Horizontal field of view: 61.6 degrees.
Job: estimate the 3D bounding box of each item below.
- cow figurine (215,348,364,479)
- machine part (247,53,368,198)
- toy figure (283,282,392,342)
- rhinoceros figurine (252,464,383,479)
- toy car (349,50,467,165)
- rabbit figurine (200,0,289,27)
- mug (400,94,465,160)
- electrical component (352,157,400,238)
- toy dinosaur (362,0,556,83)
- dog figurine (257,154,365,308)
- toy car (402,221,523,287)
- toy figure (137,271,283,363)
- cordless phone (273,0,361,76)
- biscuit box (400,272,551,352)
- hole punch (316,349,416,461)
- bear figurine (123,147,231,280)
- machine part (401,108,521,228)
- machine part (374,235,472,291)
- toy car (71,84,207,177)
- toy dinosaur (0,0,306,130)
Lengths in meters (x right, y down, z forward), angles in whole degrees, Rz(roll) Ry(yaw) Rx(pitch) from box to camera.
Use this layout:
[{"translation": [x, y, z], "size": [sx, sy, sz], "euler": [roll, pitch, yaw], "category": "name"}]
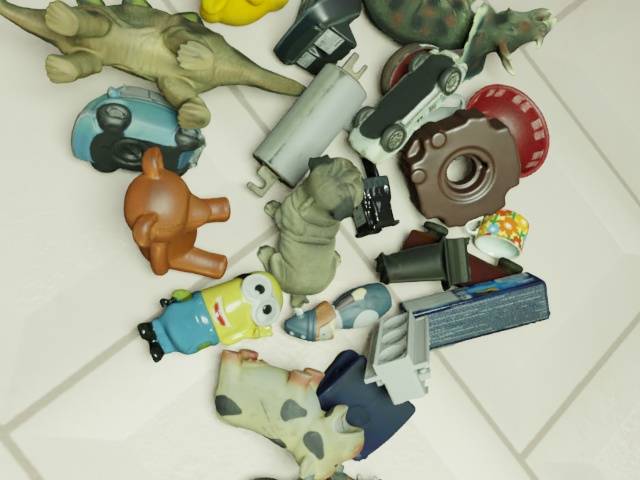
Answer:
[{"translation": [-0.040, 0.216, 0.655], "size": [0.195, 0.085, 0.127], "euler": [14, 88, 19], "category": "cow figurine"}, {"translation": [-0.014, -0.159, 0.756], "size": [0.079, 0.079, 0.243], "euler": [38, 87, -6], "category": "machine part"}, {"translation": [0.025, 0.102, 0.740], "size": [0.154, 0.058, 0.064], "euler": [-20, 110, -22], "category": "toy figure"}, {"translation": [-0.004, 0.339, 0.682], "size": [0.190, 0.073, 0.112], "euler": [5, 67, -14], "category": "rhinoceros figurine"}, {"translation": [0.125, -0.194, 0.770], "size": [0.202, 0.056, 0.074], "euler": [-45, 57, -5], "category": "toy car"}, {"translation": [-0.118, -0.385, 0.747], "size": [0.162, 0.173, 0.122], "euler": [-34, 93, -25], "category": "rabbit figurine"}, {"translation": [0.173, -0.173, 0.827], "size": [0.107, 0.109, 0.081], "euler": [-2, 50, -12], "category": "mug"}, {"translation": [0.070, -0.068, 0.786], "size": [0.048, 0.075, 0.119], "euler": [-13, 86, -20], "category": "electrical component"}, {"translation": [0.159, -0.375, 0.865], "size": [0.405, 0.131, 0.192], "euler": [14, 74, -7], "category": "toy dinosaur"}, {"translation": [-0.005, -0.004, 0.688], "size": [0.121, 0.190, 0.172], "euler": [-8, 83, -18], "category": "dog figurine"}, {"translation": [0.216, 0.043, 0.819], "size": [0.202, 0.053, 0.089], "euler": [24, 93, -9], "category": "toy car"}, {"translation": [-0.134, 0.092, 0.686], "size": [0.180, 0.089, 0.082], "euler": [-21, 117, -11], "category": "toy figure"}, {"translation": [0.008, -0.351, 0.792], "size": [0.088, 0.147, 0.184], "euler": [21, 71, -24], "category": "cordless phone"}, {"translation": [0.222, 0.101, 0.770], "size": [0.203, 0.059, 0.062], "euler": [-13, 103, -3], "category": "biscuit box"}, {"translation": [0.049, 0.219, 0.713], "size": [0.142, 0.092, 0.116], "euler": [45, 73, -8], "category": "hole punch"}, {"translation": [-0.163, -0.026, 0.641], "size": [0.132, 0.196, 0.120], "euler": [5, 74, -17], "category": "bear figurine"}, {"translation": [0.211, -0.104, 0.798], "size": [0.179, 0.056, 0.179], "euler": [-4, 117, -8], "category": "machine part"}, {"translation": [0.148, 0.036, 0.764], "size": [0.139, 0.039, 0.084], "euler": [-4, 98, -7], "category": "machine part"}, {"translation": [-0.233, -0.148, 0.699], "size": [0.161, 0.109, 0.103], "euler": [4, 60, -25], "category": "toy car"}, {"translation": [-0.182, -0.237, 0.686], "size": [0.471, 0.105, 0.199], "euler": [14, 34, -28], "category": "toy dinosaur"}]
